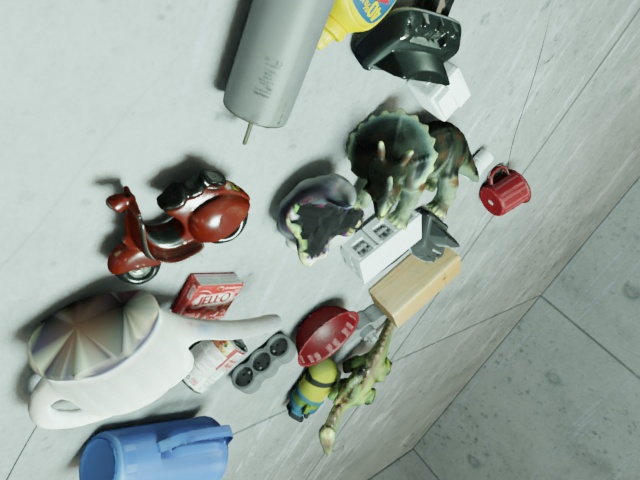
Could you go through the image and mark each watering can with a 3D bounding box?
[{"bbox_3d":[-0.221,0.141,0.686,0.350,0.106,0.219,-26,146,-14],"label":"watering can"}]

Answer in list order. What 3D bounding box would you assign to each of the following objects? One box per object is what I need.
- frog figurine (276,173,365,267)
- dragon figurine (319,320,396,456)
[{"bbox_3d":[0.002,-0.040,0.787,0.136,0.122,0.161,-62,-177,13],"label":"frog figurine"},{"bbox_3d":[0.110,0.330,1.272,0.412,0.122,0.241,-60,170,-6],"label":"dragon figurine"}]
